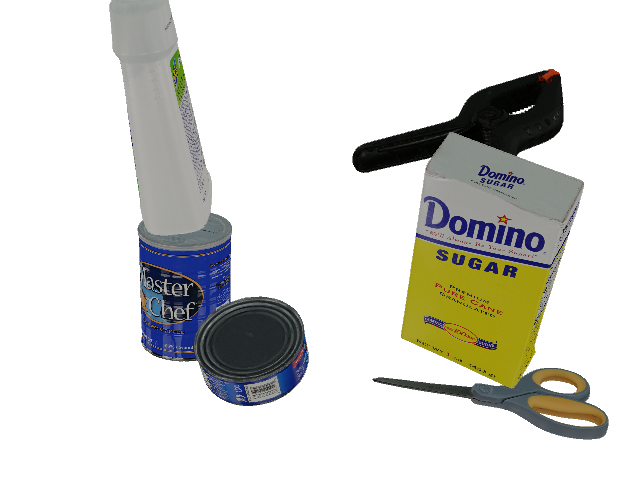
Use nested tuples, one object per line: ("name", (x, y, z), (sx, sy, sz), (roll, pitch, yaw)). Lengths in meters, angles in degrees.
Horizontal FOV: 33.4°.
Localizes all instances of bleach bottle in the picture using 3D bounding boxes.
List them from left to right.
("bleach bottle", (-0.147, -0.131, 0.959), (0.068, 0.251, 0.102), (-6, 37, -1))

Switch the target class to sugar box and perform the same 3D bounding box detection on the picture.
("sugar box", (0.109, 0.018, 0.711), (0.093, 0.048, 0.176), (23, -36, 18))

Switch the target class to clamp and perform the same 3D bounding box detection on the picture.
("clamp", (0.155, -0.091, 0.937), (0.209, 0.036, 0.165), (-31, 39, -27))

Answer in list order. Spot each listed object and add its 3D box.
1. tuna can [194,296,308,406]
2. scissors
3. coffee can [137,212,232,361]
("tuna can", (-0.052, 0.085, 0.823), (0.086, 0.034, 0.086), (-6, 42, 5))
("scissors", (0.154, 0.127, 0.941), (0.202, 0.016, 0.096), (15, 28, 13))
("coffee can", (-0.150, 0.049, 1.189), (0.103, 0.140, 0.103), (2, 23, -1))
